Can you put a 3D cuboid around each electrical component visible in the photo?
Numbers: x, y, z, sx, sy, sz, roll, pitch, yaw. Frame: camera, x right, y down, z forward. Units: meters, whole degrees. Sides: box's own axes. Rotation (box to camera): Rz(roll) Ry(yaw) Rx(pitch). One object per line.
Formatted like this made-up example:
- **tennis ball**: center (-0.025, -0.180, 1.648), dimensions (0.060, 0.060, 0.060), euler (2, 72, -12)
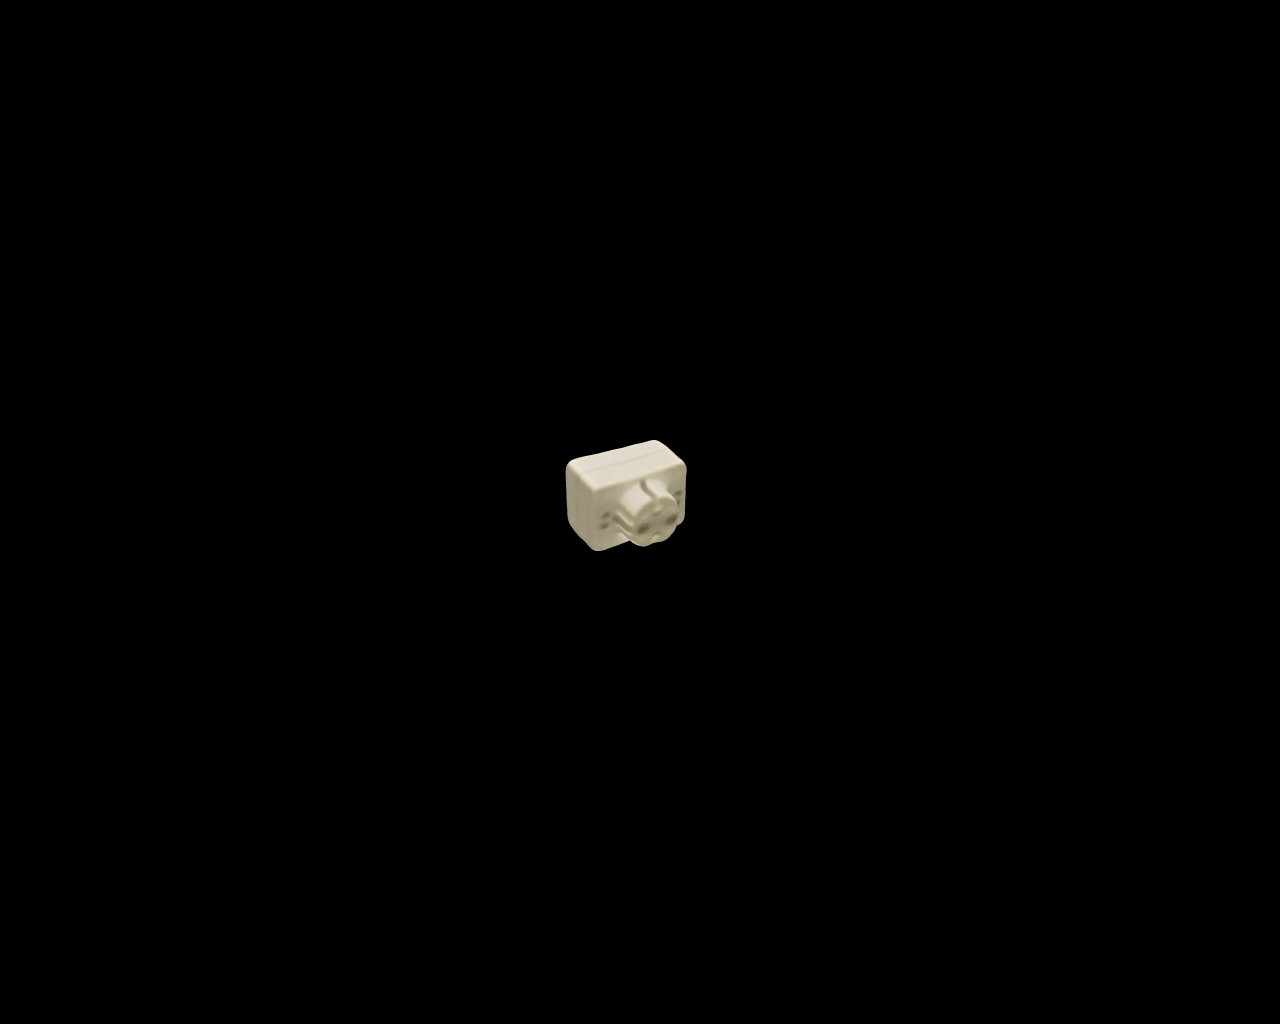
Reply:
- **electrical component**: center (0.001, -0.003, 0.650), dimensions (0.066, 0.047, 0.077), euler (-17, 36, -24)
